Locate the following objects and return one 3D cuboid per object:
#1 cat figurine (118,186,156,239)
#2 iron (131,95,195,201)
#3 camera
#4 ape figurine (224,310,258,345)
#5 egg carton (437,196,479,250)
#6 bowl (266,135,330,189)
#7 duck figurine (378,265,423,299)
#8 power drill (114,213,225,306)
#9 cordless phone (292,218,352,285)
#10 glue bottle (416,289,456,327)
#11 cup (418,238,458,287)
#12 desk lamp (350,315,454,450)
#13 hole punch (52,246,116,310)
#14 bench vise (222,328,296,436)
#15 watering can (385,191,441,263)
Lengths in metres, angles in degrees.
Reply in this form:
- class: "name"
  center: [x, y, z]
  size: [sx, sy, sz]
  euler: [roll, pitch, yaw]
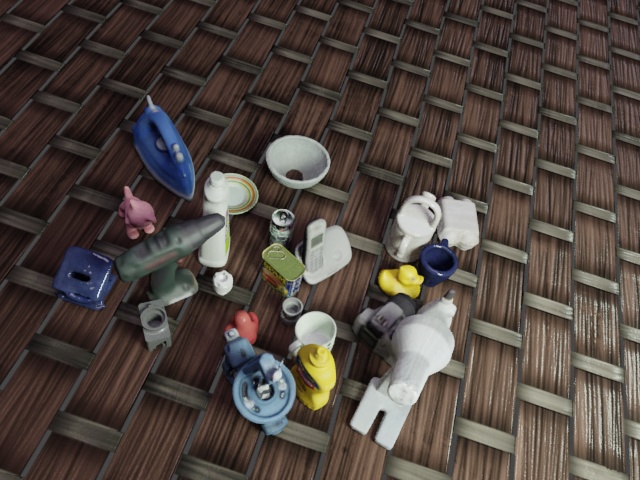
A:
- class: "cat figurine"
  center: [-0.416, -0.066, 1.299]
  size: [0.067, 0.118, 0.127]
  euler: [-21, 62, -24]
- class: "iron"
  center: [-0.374, -0.231, 1.410]
  size: [0.119, 0.141, 0.257]
  euler: [-24, 63, -25]
- class: "camera"
  center: [0.166, 0.183, 1.254]
  size: [0.143, 0.101, 0.137]
  euler: [41, 57, 17]
- class: "ape figurine"
  center: [-0.162, 0.178, 1.194]
  size: [0.078, 0.092, 0.076]
  euler: [-11, 58, -19]
- class: "egg carton"
  center: [0.350, -0.045, 1.474]
  size: [0.107, 0.069, 0.150]
  euler: [7, 54, -7]
- class: "bowl"
  center: [-0.060, -0.190, 1.488]
  size: [0.167, 0.075, 0.167]
  euler: [6, 54, -8]
- class: "duck figurine"
  center: [0.191, 0.089, 1.335]
  size: [0.104, 0.086, 0.077]
  euler: [20, 54, 3]
- class: "power drill"
  center: [-0.304, 0.044, 1.187]
  size: [0.230, 0.208, 0.075]
  euler: [-24, 63, -25]
- class: "cordless phone"
  center: [0.012, 0.005, 1.296]
  size: [0.148, 0.185, 0.094]
  euler: [-32, 67, -29]
- class: "glue bottle"
  center: [0.261, 0.155, 1.248]
  size: [0.078, 0.173, 0.037]
  euler: [23, 54, 5]
- class: "cup"
  center: [0.274, 0.059, 1.368]
  size: [0.091, 0.095, 0.118]
  euler: [22, 54, 5]
- class: "desk lamp"
  center: [0.164, 0.274, 1.119]
  size: [0.118, 0.213, 0.203]
  euler: [27, 54, 8]
- class: "hole punch"
  center: [-0.490, 0.080, 1.196]
  size: [0.108, 0.091, 0.101]
  euler: [17, 53, 1]
- class: "bench vise"
  center: [-0.129, 0.251, 1.070]
  size: [0.207, 0.220, 0.122]
  euler: [38, 56, 15]
- class: "watering can"
  center: [0.227, -0.044, 1.370]
  size: [0.101, 0.194, 0.173]
  euler: [9, 54, -5]
